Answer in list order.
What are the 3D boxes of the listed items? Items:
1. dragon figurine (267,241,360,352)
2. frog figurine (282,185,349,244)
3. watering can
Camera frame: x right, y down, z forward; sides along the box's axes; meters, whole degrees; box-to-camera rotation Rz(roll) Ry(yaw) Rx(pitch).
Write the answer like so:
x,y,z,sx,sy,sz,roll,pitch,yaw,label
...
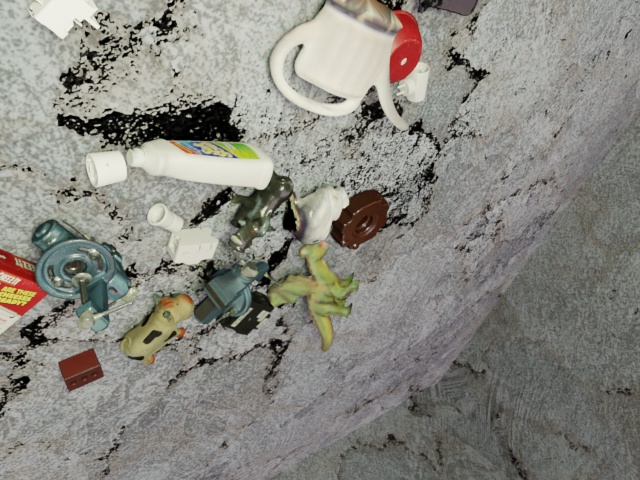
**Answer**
x,y,z,sx,sy,sz,roll,pitch,yaw,label
-0.030,0.163,1.449,0.242,0.125,0.402,11,119,-13,dragon figurine
0.004,-0.061,1.215,0.160,0.124,0.135,-9,118,-23,frog figurine
0.075,-0.324,0.955,0.347,0.106,0.220,8,125,-34,watering can
